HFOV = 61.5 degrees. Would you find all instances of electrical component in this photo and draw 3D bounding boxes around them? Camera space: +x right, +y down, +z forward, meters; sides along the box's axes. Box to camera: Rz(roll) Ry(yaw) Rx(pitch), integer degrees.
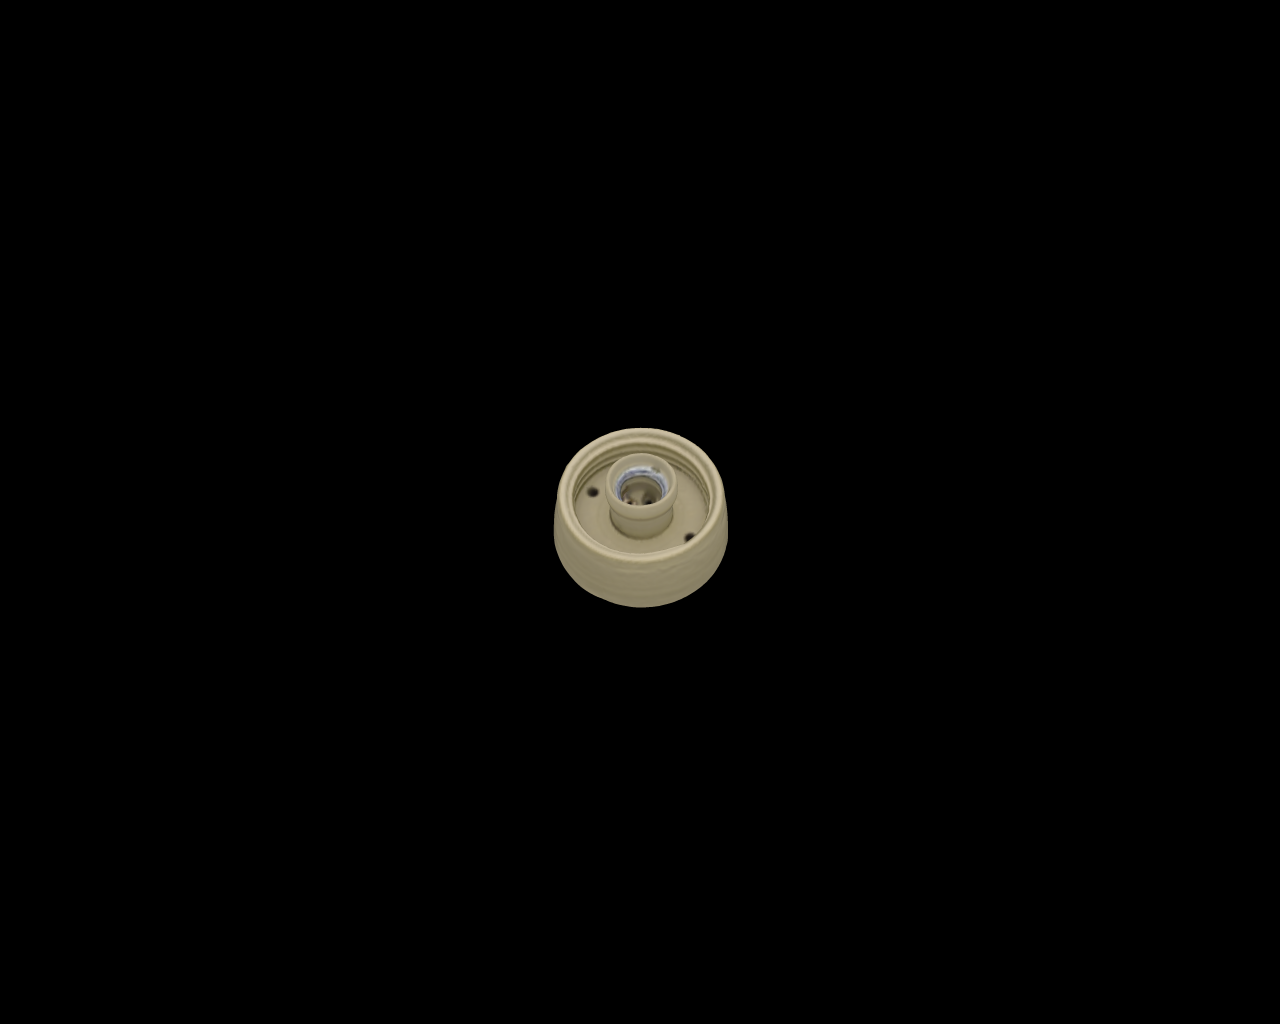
[{"bbox_3d":[0.001,-0.003,0.650,0.108,0.108,0.060,0,-34,0],"label":"electrical component"}]
